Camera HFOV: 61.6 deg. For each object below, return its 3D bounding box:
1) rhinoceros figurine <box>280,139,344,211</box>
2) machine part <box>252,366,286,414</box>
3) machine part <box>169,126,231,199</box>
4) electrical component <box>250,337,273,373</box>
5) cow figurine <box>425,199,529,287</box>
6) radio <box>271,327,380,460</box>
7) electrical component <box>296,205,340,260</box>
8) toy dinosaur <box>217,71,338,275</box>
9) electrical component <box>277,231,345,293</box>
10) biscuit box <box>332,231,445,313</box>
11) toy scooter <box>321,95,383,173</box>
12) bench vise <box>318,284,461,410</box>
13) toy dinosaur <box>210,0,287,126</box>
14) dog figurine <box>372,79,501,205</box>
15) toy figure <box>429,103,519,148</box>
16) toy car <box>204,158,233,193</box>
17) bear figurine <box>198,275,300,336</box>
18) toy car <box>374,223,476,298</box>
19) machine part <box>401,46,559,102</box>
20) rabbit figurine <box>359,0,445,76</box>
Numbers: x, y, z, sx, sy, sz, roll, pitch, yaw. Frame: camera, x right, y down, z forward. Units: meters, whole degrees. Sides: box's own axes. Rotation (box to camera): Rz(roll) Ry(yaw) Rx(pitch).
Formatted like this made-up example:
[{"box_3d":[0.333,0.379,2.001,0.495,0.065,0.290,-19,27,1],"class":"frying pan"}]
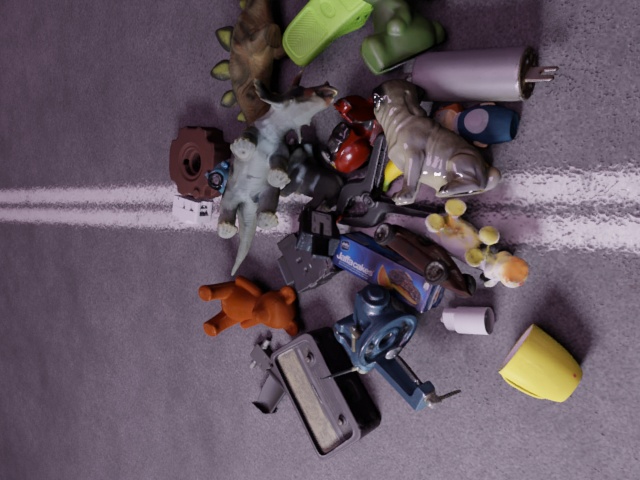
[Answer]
[{"box_3d":[-0.036,-0.131,1.034,0.190,0.073,0.112,38,119,29],"class":"rhinoceros figurine"},{"box_3d":[-0.094,0.322,1.156,0.084,0.039,0.138,41,118,16],"class":"machine part"},{"box_3d":[-0.279,-0.178,1.233,0.180,0.056,0.179,4,97,39],"class":"machine part"},{"box_3d":[-0.122,0.260,1.182,0.063,0.021,0.094,47,121,24],"class":"electrical component"},{"box_3d":[0.240,0.018,0.829,0.068,0.098,0.167,-43,69,-6],"class":"cow figurine"},{"box_3d":[0.009,0.293,1.049,0.131,0.073,0.229,-41,71,34],"class":"radio"},{"box_3d":[-0.002,-0.003,0.955,0.047,0.075,0.119,114,159,-47],"class":"electrical component"},{"box_3d":[-0.111,-0.128,0.975,0.131,0.192,0.404,22,132,-11],"class":"toy dinosaur"},{"box_3d":[-0.022,0.037,1.054,0.134,0.058,0.115,-34,72,35],"class":"electrical component"},{"box_3d":[0.118,0.051,0.942,0.203,0.059,0.062,28,112,33],"class":"biscuit box"},{"box_3d":[0.057,-0.190,0.914,0.075,0.135,0.183,48,123,22],"class":"toy scooter"},{"box_3d":[0.111,0.198,0.905,0.241,0.129,0.223,48,137,37],"class":"bench vise"},{"box_3d":[-0.127,-0.382,1.059,0.199,0.105,0.471,16,96,40],"class":"toy dinosaur"},{"box_3d":[0.170,-0.156,0.802,0.172,0.121,0.190,-5,88,1],"class":"dog figurine"},{"box_3d":[0.227,-0.182,0.833,0.155,0.057,0.064,13,67,38],"class":"toy figure"},{"box_3d":[-0.150,-0.122,1.111,0.162,0.109,0.103,34,98,21],"class":"toy car"},{"box_3d":[-0.143,0.147,1.122,0.196,0.132,0.120,11,110,43],"class":"bear figurine"},{"box_3d":[0.166,0.027,0.848,0.053,0.089,0.202,-58,36,7],"class":"toy car"},{"box_3d":[0.229,-0.247,0.808,0.244,0.079,0.079,11,102,38],"class":"machine part"},{"box_3d":[0.114,-0.366,0.839,0.159,0.121,0.170,-24,100,16],"class":"rabbit figurine"}]
